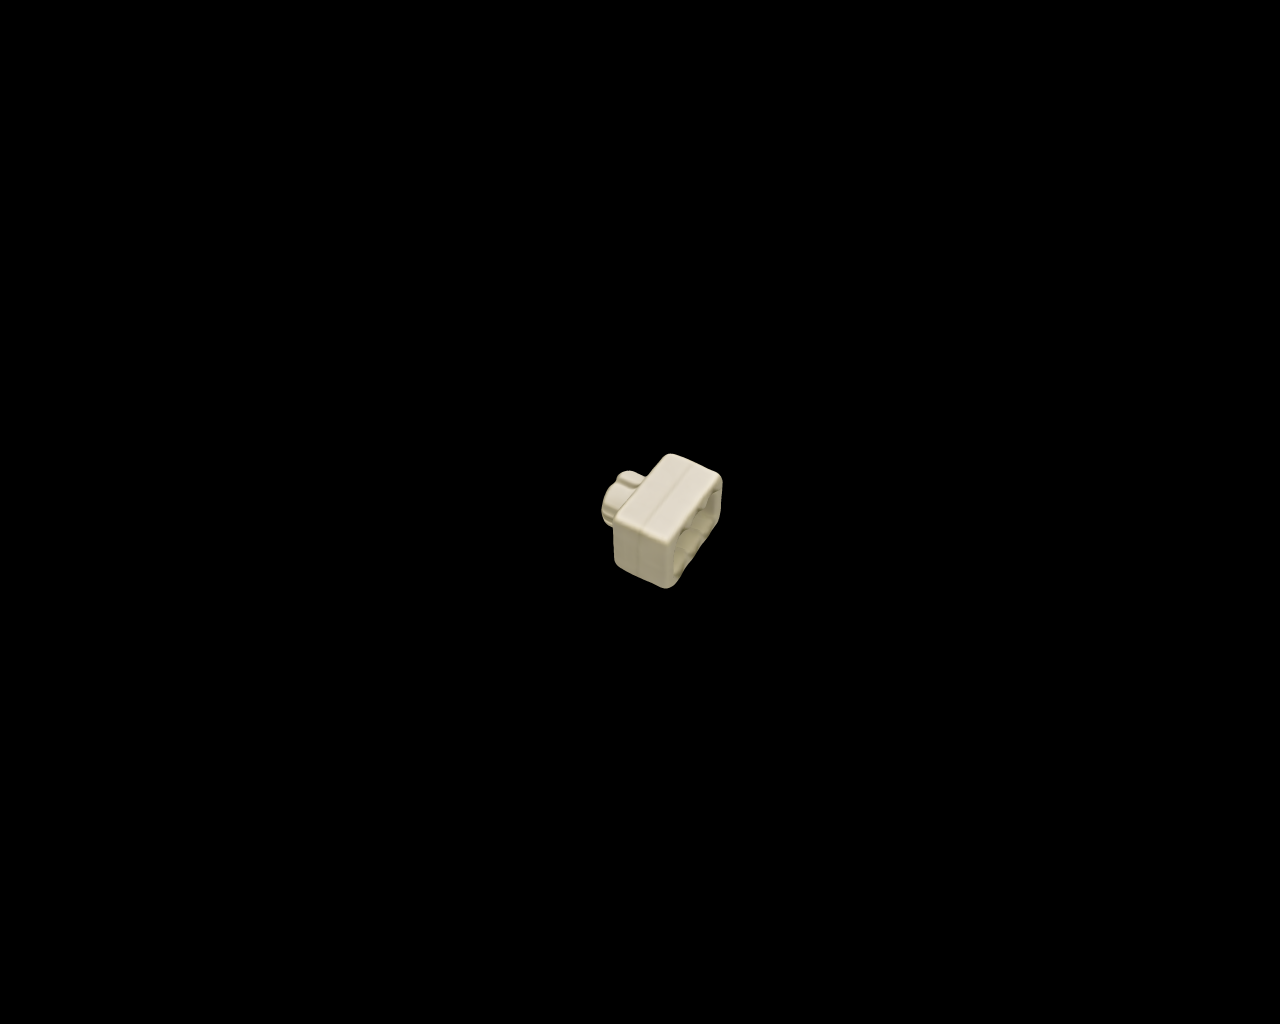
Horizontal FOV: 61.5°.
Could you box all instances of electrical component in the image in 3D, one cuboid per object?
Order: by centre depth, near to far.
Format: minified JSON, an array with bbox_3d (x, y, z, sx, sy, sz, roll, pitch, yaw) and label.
[{"bbox_3d":[0.001,-0.003,0.650,0.077,0.066,0.047,25,-36,20],"label":"electrical component"}]
